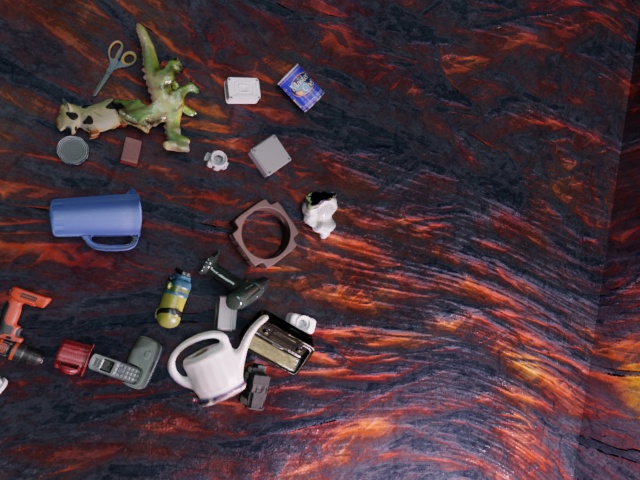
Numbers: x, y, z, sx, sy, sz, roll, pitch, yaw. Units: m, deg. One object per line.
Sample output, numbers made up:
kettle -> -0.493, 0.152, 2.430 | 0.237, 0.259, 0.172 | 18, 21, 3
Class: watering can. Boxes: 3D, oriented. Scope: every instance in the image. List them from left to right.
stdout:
watering can -> -0.293, 0.378, 1.594 | 0.348, 0.104, 0.223 | -21, 97, -1

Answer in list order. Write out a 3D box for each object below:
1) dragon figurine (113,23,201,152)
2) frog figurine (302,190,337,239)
dragon figurine -> -0.519, -0.449, 1.589 | 0.247, 0.121, 0.407 | -44, 103, -33
frog figurine -> 0.006, -0.092, 1.835 | 0.139, 0.124, 0.156 | -43, 139, -30
